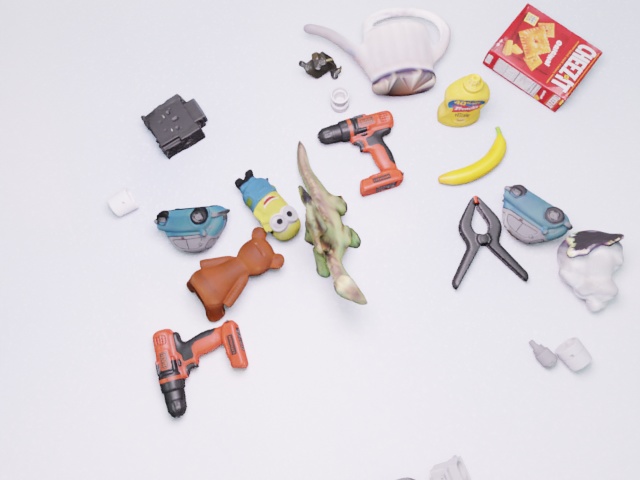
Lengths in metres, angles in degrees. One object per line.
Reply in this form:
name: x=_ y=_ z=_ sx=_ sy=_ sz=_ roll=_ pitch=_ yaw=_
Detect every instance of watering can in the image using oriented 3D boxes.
watering can: x=0.143 y=-0.445 z=1.224 sx=0.348 sy=0.103 sz=0.227 roll=-7 pitch=77 yaw=0

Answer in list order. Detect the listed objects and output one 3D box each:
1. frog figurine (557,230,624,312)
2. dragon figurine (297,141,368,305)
frog figurine: x=0.581 y=0.063 z=1.097 sx=0.138 sy=0.124 sz=0.157 roll=-26 pitch=113 yaw=-12
dragon figurine: x=0.003 y=-0.054 z=1.066 sx=0.122 sy=0.241 sz=0.414 roll=-23 pitch=79 yaw=2
